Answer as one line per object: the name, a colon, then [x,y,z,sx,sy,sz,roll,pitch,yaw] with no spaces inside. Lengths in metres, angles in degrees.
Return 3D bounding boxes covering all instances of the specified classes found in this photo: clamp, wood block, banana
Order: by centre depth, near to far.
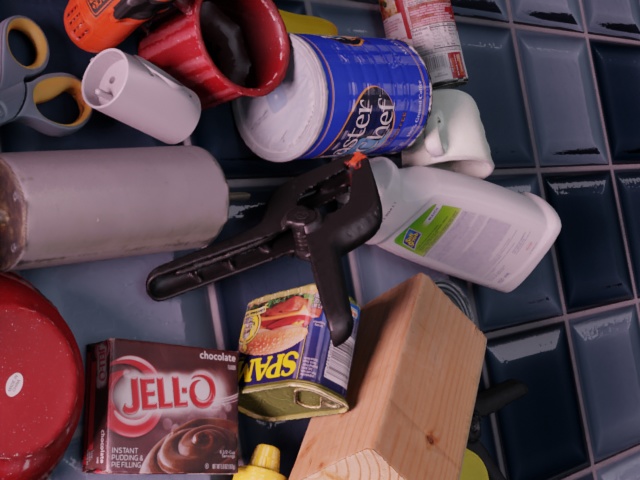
clamp: [-0.005,0.001,0.798,0.209,0.165,0.036,-43,138,-39]
wood block: [0.059,0.132,0.838,0.090,0.090,0.206,46,35,-16]
banana: [-0.055,-0.193,0.883,0.197,0.037,0.069,26,63,-39]
clamp: [0.137,0.165,0.994,0.171,0.039,0.120,35,57,-35]

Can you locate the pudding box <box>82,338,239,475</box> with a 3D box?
pudding box: [-0.110,0.119,0.751,0.113,0.039,0.090,12,72,-43]

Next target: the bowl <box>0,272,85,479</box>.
bowl: [-0.202,0.088,0.653,0.161,0.055,0.162,12,72,-44]

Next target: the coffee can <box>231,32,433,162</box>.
coffee can: [0.011,-0.119,0.887,0.140,0.103,0.103,-8,87,-47]

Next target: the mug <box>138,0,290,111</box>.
mug: [-0.092,-0.149,0.803,0.117,0.082,0.093,33,58,-36]

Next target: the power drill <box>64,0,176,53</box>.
power drill: [-0.146,-0.239,0.710,0.057,0.185,0.187,-24,88,-43]

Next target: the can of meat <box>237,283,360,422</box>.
can of meat: [-0.020,0.086,0.808,0.057,0.102,0.084,33,57,-35]

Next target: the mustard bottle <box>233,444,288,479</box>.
mustard bottle: [-0.059,0.240,0.761,0.096,0.058,0.191,31,60,-31]

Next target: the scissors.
scissors: [-0.211,-0.098,0.672,0.096,0.016,0.201,65,24,1]

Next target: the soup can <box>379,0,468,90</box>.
soup can: [0.099,-0.192,1.020,0.068,0.069,0.102,-14,91,-47]

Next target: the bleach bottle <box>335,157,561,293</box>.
bleach bottle: [0.108,-0.025,0.971,0.250,0.068,0.103,19,112,-41]

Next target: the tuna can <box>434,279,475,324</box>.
tuna can: [0.105,0.080,0.985,0.085,0.034,0.086,13,71,-43]
